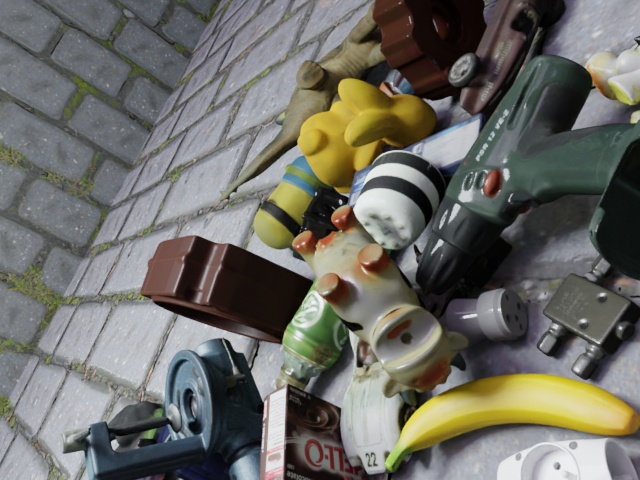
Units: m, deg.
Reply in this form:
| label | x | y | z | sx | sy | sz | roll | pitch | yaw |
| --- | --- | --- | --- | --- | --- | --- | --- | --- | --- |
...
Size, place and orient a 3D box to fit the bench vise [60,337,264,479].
| label | x | y | z | sx | sy | sz | roll | pitch | yaw |
| --- | --- | --- | --- | --- | --- | --- | --- | --- | --- |
| bench vise | -0.133 | 0.207 | 0.553 | 0.129 | 0.240 | 0.224 | -47 | 53 | 41 |

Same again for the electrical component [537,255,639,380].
| label | x | y | z | sx | sy | sz | roll | pitch | yaw |
| --- | --- | --- | --- | --- | --- | --- | --- | --- | --- |
| electrical component | 0.209 | 0.056 | 0.412 | 0.094 | 0.021 | 0.063 | -56 | 29 | 2 |

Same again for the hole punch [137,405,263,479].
| label | x | y | z | sx | sy | sz | roll | pitch | yaw |
| --- | --- | --- | --- | --- | --- | --- | --- | --- | --- |
| hole punch | -0.136 | 0.236 | 0.670 | 0.092 | 0.142 | 0.116 | -41 | 21 | 22 |

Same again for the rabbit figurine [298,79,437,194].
| label | x | y | z | sx | sy | sz | roll | pitch | yaw |
| --- | --- | --- | --- | --- | --- | --- | --- | --- | --- |
| rabbit figurine | 0.064 | -0.150 | 0.710 | 0.173 | 0.162 | 0.122 | -12 | 73 | 19 |

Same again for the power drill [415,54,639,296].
| label | x | y | z | sx | sy | sz | roll | pitch | yaw |
| --- | --- | --- | --- | --- | --- | --- | --- | --- | --- |
| power drill | 0.175 | -0.032 | 0.419 | 0.232 | 0.086 | 0.207 | -64 | 15 | 4 |

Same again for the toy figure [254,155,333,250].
| label | x | y | z | sx | sy | sz | roll | pitch | yaw |
| --- | --- | --- | --- | --- | --- | --- | --- | --- | --- |
| toy figure | -0.035 | -0.068 | 0.839 | 0.180 | 0.089 | 0.082 | -62 | 21 | -1 |

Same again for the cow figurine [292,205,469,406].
| label | x | y | z | sx | sy | sz | roll | pitch | yaw |
| --- | --- | --- | --- | --- | --- | --- | --- | --- | --- |
| cow figurine | 0.053 | 0.060 | 0.478 | 0.085 | 0.127 | 0.195 | -38 | 29 | 2 |

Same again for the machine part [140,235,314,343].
| label | x | y | z | sx | sy | sz | roll | pitch | yaw |
| --- | --- | --- | --- | --- | --- | --- | --- | --- | --- |
| machine part | -0.122 | 0.072 | 0.722 | 0.201 | 0.201 | 0.087 | -7 | 60 | 54 |

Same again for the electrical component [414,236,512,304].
| label | x | y | z | sx | sy | sz | roll | pitch | yaw |
| --- | --- | --- | --- | --- | --- | --- | --- | --- | --- |
| electrical component | 0.141 | 0.007 | 0.539 | 0.102 | 0.045 | 0.078 | -52 | 28 | 12 |

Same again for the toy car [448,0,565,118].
| label | x | y | z | sx | sy | sz | roll | pitch | yaw |
| --- | --- | --- | --- | --- | --- | --- | --- | --- | --- |
| toy car | 0.214 | -0.225 | 0.603 | 0.053 | 0.089 | 0.202 | 0 | 62 | 61 |

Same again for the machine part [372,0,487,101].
| label | x | y | z | sx | sy | sz | roll | pitch | yaw |
| --- | --- | --- | --- | --- | --- | --- | --- | --- | --- |
| machine part | 0.146 | -0.270 | 0.676 | 0.056 | 0.179 | 0.179 | -8 | 56 | 52 |

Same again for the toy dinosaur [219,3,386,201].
| label | x | y | z | sx | sy | sz | roll | pitch | yaw |
| --- | --- | --- | --- | --- | --- | --- | --- | --- | --- |
| toy dinosaur | 0.006 | -0.234 | 0.881 | 0.471 | 0.105 | 0.198 | -44 | 9 | -10 |

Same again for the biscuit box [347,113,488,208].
| label | x | y | z | sx | sy | sz | roll | pitch | yaw |
| --- | --- | --- | --- | --- | --- | --- | --- | --- | --- |
| biscuit box | 0.120 | -0.071 | 0.629 | 0.203 | 0.062 | 0.059 | -20 | 47 | 49 |

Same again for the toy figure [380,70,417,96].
| label | x | y | z | sx | sy | sz | roll | pitch | yaw |
| --- | --- | --- | --- | --- | --- | --- | --- | --- | --- |
| toy figure | 0.118 | -0.221 | 0.774 | 0.154 | 0.064 | 0.058 | -47 | 32 | 20 |

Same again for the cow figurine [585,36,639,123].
| label | x | y | z | sx | sy | sz | roll | pitch | yaw |
| --- | --- | --- | --- | --- | --- | --- | --- | --- | --- |
| cow figurine | 0.287 | -0.128 | 0.420 | 0.098 | 0.068 | 0.167 | -41 | 36 | 18 |

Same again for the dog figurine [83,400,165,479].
| label | x | y | z | sx | sy | sz | roll | pitch | yaw |
| --- | --- | --- | --- | --- | --- | --- | --- | --- | --- |
| dog figurine | -0.261 | 0.363 | 0.766 | 0.191 | 0.108 | 0.219 | -51 | 34 | 7 |

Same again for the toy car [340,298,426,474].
| label | x | y | z | sx | sy | sz | roll | pitch | yaw |
| --- | --- | --- | --- | --- | --- | --- | --- | --- | --- |
| toy car | 0.062 | 0.126 | 0.536 | 0.073 | 0.056 | 0.202 | -30 | 39 | 41 |

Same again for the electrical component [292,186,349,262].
| label | x | y | z | sx | sy | sz | roll | pitch | yaw |
| --- | --- | --- | --- | --- | --- | --- | --- | --- | --- |
| electrical component | -0.001 | -0.002 | 0.711 | 0.119 | 0.048 | 0.075 | 106 | -173 | -45 |
